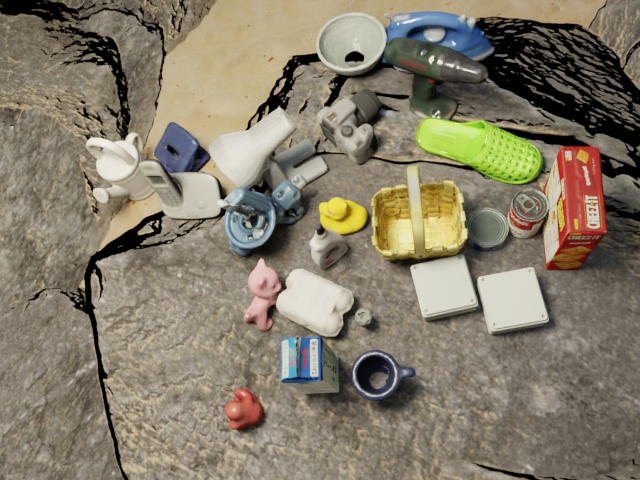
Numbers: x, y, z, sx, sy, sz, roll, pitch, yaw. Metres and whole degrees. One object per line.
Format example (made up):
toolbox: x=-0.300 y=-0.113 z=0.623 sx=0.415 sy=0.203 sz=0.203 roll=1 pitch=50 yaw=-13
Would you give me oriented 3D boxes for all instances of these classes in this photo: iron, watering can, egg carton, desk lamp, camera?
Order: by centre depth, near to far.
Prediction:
egg carton: x=-0.011 y=0.128 z=1.163 sx=0.150 sy=0.069 sz=0.107 roll=22 pitch=76 yaw=17
desk lamp: x=-0.109 y=-0.181 z=1.216 sx=0.203 sy=0.214 sz=0.117 roll=-32 pitch=68 yaw=-2
camera: x=0.081 y=-0.268 z=1.274 sx=0.137 sy=0.101 sz=0.143 roll=-42 pitch=68 yaw=-6
watering can: x=-0.448 y=-0.164 z=1.283 sx=0.101 sy=0.194 sz=0.173 roll=-7 pitch=69 yaw=8
iron: x=0.265 y=-0.466 z=1.290 sx=0.258 sy=0.142 sz=0.118 roll=1 pitch=70 yaw=11

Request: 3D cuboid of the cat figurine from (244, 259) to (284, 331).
cat figurine: x=-0.120 y=0.109 z=1.164 sx=0.067 sy=0.118 sz=0.128 roll=20 pitch=75 yaw=17

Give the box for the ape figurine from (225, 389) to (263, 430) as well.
ape figurine: x=-0.154 y=0.329 z=1.104 sx=0.076 sy=0.092 sz=0.078 roll=25 pitch=77 yaw=18

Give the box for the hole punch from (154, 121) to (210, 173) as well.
hole punch: x=-0.327 y=-0.203 z=1.331 sx=0.108 sy=0.091 sz=0.101 roll=38 pitch=81 yaw=20

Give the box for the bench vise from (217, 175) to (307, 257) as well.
bench vise: x=-0.129 y=-0.077 z=1.178 sx=0.121 sy=0.220 sz=0.207 roll=29 pitch=78 yaw=19

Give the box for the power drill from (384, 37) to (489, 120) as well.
power drill: x=0.244 y=-0.337 z=1.210 sx=0.229 sy=0.209 sz=0.076 roll=30 pitch=78 yaw=19

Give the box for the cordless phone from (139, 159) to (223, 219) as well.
cordless phone: x=-0.300 y=-0.119 z=1.244 sx=0.147 sy=0.185 sz=0.094 roll=-3 pitch=70 yaw=10

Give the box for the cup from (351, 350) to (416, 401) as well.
cup: x=0.121 y=0.258 z=1.077 sx=0.117 sy=0.095 sz=0.091 roll=-8 pitch=69 yaw=8

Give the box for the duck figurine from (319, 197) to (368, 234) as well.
duck figurine: x=0.047 y=-0.059 z=1.212 sx=0.104 sy=0.086 sz=0.077 roll=4 pitch=71 yaw=12

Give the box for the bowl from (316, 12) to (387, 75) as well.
bowl: x=0.078 y=-0.450 z=1.355 sx=0.167 sy=0.075 sz=0.167 roll=-3 pitch=70 yaw=9

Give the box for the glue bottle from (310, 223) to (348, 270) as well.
glue bottle: x=0.011 y=0.004 z=1.148 sx=0.078 sy=0.173 sz=0.037 roll=-43 pitch=68 yaw=-6
